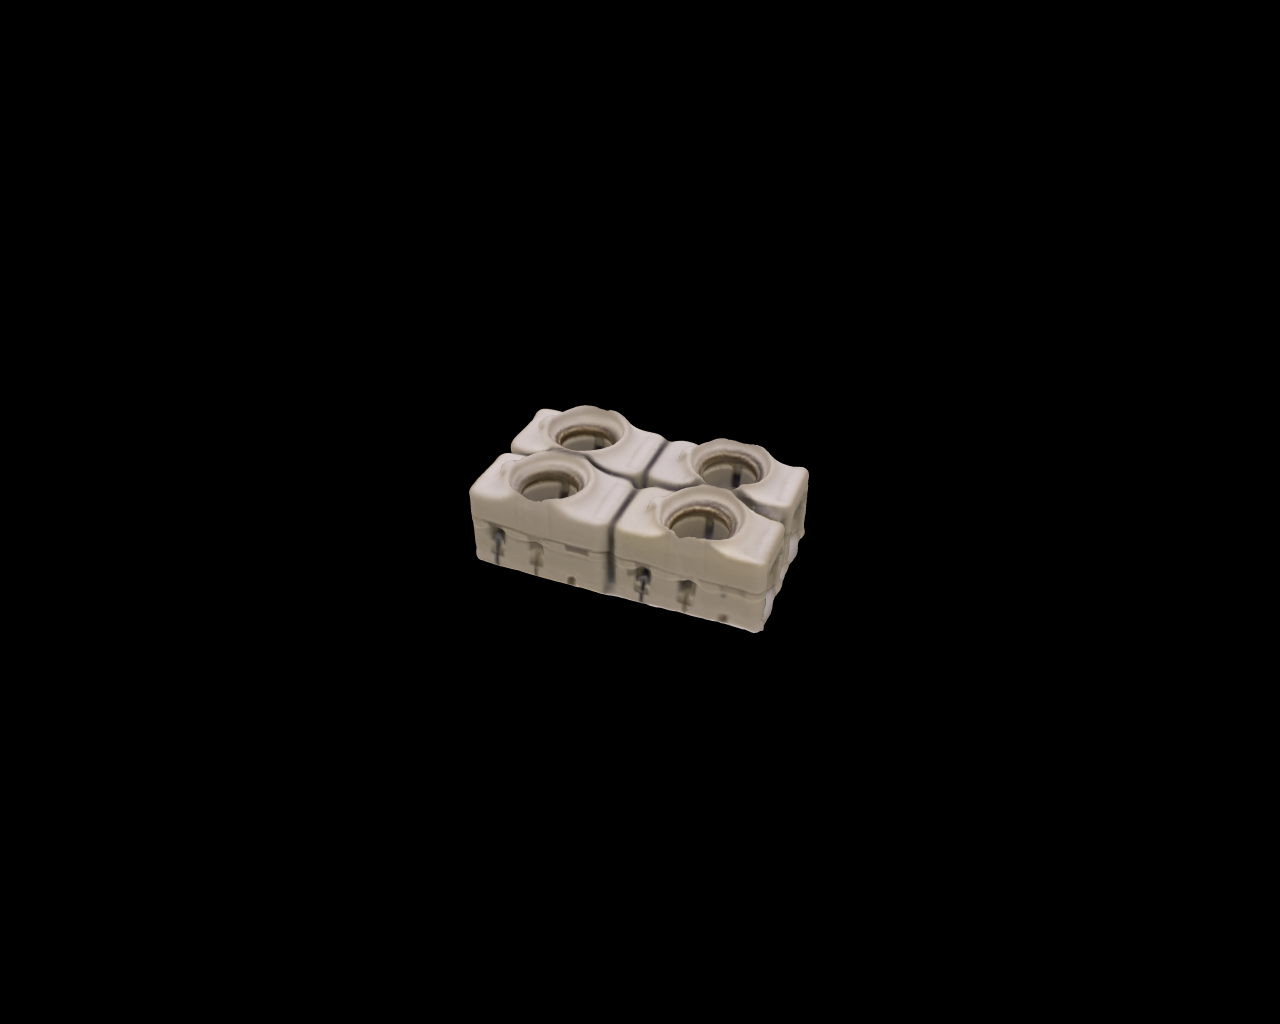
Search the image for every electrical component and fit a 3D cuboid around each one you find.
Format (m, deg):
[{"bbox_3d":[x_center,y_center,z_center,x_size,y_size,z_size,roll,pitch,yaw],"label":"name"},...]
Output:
[{"bbox_3d":[0.001,-0.003,0.650,0.186,0.060,0.106,14,40,17],"label":"electrical component"}]
